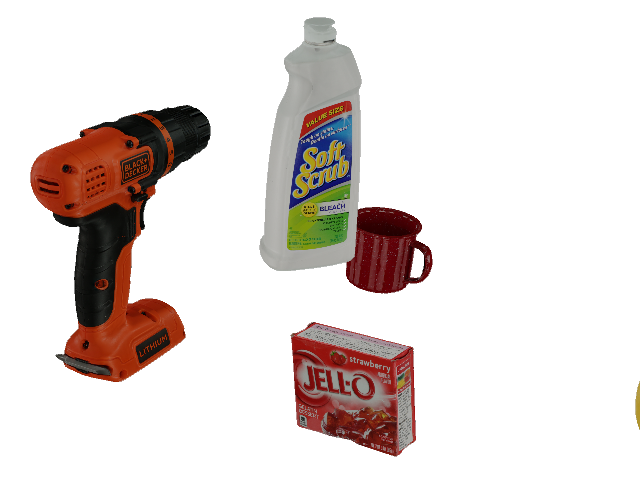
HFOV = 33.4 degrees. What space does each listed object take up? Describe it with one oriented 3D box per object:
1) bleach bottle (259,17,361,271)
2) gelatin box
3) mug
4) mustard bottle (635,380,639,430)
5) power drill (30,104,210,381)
[{"bbox_3d":[-0.010,-0.096,1.068,0.102,0.251,0.068,-7,28,-15],"label":"bleach bottle"},{"bbox_3d":[0.022,0.103,0.747,0.089,0.073,0.030,11,23,35],"label":"gelatin box"},{"bbox_3d":[0.086,0.017,1.325,0.117,0.081,0.093,18,27,26],"label":"mug"},{"bbox_3d":[0.222,0.101,0.567,0.096,0.058,0.191,-4,36,0],"label":"mustard bottle"},{"bbox_3d":[-0.142,-0.002,0.810,0.057,0.188,0.184,11,23,27],"label":"power drill"}]
